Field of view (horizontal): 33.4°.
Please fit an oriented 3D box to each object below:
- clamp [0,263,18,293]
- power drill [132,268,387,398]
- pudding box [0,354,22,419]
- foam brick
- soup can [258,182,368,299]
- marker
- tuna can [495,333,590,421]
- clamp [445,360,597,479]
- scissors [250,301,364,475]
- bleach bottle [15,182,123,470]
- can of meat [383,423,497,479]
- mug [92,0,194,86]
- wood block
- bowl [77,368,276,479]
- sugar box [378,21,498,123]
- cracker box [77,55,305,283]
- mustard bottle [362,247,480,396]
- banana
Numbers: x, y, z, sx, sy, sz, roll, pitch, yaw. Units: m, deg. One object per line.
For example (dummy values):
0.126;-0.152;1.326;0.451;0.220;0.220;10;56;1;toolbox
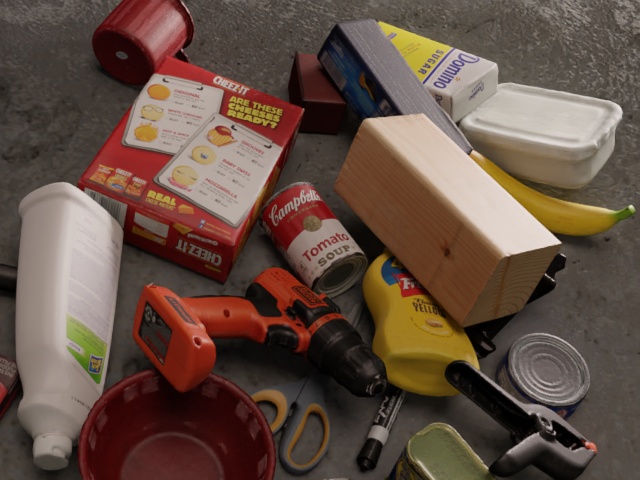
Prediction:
-0.386;-0.005;0.988;0.209;0.036;0.165;-9;54;-21;clamp
-0.054;0.087;0.934;0.187;0.057;0.185;0;26;-39;power drill
-0.319;0.126;0.895;0.113;0.039;0.090;21;49;2;pudding box
-0.004;-0.165;1.212;0.051;0.053;0.078;2;52;-13;foam brick
-0.007;0.001;1.063;0.068;0.069;0.102;-21;60;-29;soup can
0.061;0.162;0.979;0.020;0.020;0.121;25;49;6;marker
0.216;0.133;1.034;0.086;0.034;0.086;7;50;-9;tuna can
0.186;0.178;0.935;0.171;0.039;0.120;27;33;-26;clamp
-0.018;0.124;0.991;0.096;0.016;0.201;15;49;-2;scissors
-0.225;0.076;0.925;0.068;0.102;0.251;-23;48;23;bleach bottle
0.105;0.216;0.902;0.057;0.084;0.102;-26;62;-32;can of meat
-0.192;-0.218;1.192;0.117;0.093;0.081;48;51;-22;mug
0.117;-0.024;1.026;0.090;0.091;0.206;-11;47;-40;wood block
-0.120;0.187;0.886;0.162;0.055;0.162;7;50;-9;bowl
0.109;-0.196;1.238;0.176;0.048;0.093;25;47;34;sugar box
-0.129;-0.077;1.094;0.164;0.072;0.213;22;48;2;cracker box
0.090;0.061;1.031;0.096;0.058;0.191;13;36;-17;mustard bottle
0.238;-0.045;1.166;0.198;0.070;0.037;18;38;3;banana
